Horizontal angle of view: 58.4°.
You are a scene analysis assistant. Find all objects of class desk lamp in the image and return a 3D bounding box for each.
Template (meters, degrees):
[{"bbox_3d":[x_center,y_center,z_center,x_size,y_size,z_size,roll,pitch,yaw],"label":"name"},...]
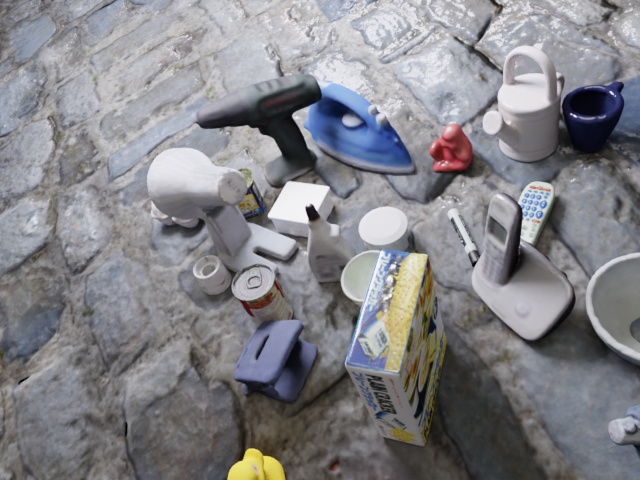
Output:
[{"bbox_3d":[-0.166,-0.051,0.965,0.202,0.214,0.118,19,60,31],"label":"desk lamp"}]

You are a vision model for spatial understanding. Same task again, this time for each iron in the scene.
[{"bbox_3d":[0.072,-0.225,1.075,0.119,0.142,0.257,-43,51,-17],"label":"iron"}]

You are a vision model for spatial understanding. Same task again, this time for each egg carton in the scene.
[{"bbox_3d":[-0.262,-0.093,1.130,0.107,0.069,0.150,6,54,23],"label":"egg carton"}]

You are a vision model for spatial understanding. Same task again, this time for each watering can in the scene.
[{"bbox_3d":[0.343,-0.226,0.947,0.100,0.194,0.173,15,58,29],"label":"watering can"}]

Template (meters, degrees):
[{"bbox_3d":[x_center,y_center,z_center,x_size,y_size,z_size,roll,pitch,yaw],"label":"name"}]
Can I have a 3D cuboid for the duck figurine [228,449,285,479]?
[{"bbox_3d":[-0.089,0.316,0.721,0.077,0.086,0.104,2,53,21],"label":"duck figurine"}]

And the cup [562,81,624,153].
[{"bbox_3d":[0.458,-0.202,0.954,0.118,0.095,0.091,-39,50,-14],"label":"cup"}]

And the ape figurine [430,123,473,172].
[{"bbox_3d":[0.232,-0.165,1.004,0.076,0.092,0.077,-33,49,-9],"label":"ape figurine"}]

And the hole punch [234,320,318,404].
[{"bbox_3d":[-0.072,0.170,0.832,0.100,0.091,0.109,10,56,26],"label":"hole punch"}]

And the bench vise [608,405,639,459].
[{"bbox_3d":[0.412,0.172,0.576,0.207,0.220,0.121,-29,48,-6],"label":"bench vise"}]

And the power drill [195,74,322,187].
[{"bbox_3d":[-0.093,-0.204,1.070,0.230,0.209,0.075,-30,48,-6],"label":"power drill"}]

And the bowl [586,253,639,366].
[{"bbox_3d":[0.426,0.101,0.728,0.167,0.075,0.167,-10,49,12],"label":"bowl"}]

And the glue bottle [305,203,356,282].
[{"bbox_3d":[0.008,0.003,0.887,0.078,0.173,0.037,-5,50,15],"label":"glue bottle"}]

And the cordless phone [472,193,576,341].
[{"bbox_3d":[0.269,0.034,0.763,0.094,0.185,0.147,-34,49,-9],"label":"cordless phone"}]
